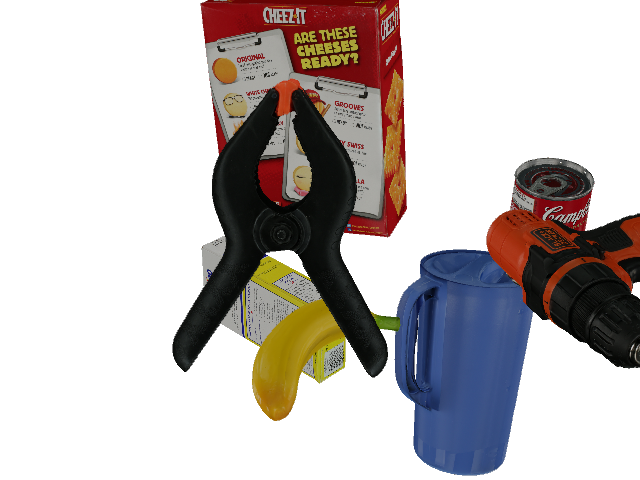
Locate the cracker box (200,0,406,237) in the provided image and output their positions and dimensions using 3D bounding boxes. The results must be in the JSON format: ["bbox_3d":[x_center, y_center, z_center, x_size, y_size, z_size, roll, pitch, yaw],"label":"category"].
[{"bbox_3d":[-0.010,-0.117,0.964,0.164,0.214,0.072,6,29,20],"label":"cracker box"}]

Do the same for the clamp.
[{"bbox_3d":[-0.030,0.000,0.589,0.120,0.171,0.039,-8,9,-4],"label":"clamp"}]

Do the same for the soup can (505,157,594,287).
[{"bbox_3d":[0.202,-0.013,0.951,0.068,0.102,0.068,0,34,0],"label":"soup can"}]

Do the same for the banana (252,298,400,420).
[{"bbox_3d":[-0.008,0.083,0.840,0.070,0.037,0.197,11,23,28],"label":"banana"}]

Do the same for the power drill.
[{"bbox_3d":[0.231,0.017,0.735,0.187,0.057,0.184,-9,28,-16],"label":"power drill"}]

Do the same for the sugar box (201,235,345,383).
[{"bbox_3d":[-0.050,0.069,1.118,0.048,0.093,0.176,-26,41,-37],"label":"sugar box"}]

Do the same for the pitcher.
[{"bbox_3d":[0.161,0.140,1.212,0.149,0.243,0.145,7,17,9],"label":"pitcher"}]
